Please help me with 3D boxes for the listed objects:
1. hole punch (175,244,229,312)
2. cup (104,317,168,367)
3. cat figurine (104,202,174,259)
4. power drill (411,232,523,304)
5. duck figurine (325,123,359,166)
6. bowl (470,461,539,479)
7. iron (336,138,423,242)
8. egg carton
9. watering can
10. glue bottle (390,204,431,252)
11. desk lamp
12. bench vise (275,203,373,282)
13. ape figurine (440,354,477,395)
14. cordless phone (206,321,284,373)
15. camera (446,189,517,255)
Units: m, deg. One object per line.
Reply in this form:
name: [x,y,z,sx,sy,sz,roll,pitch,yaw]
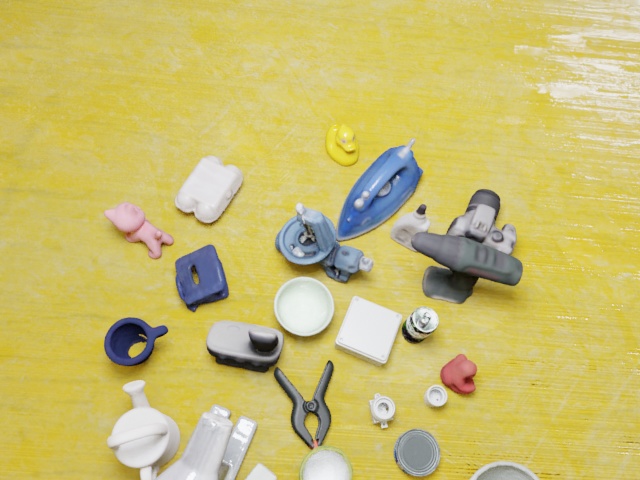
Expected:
hole punch: [-0.244,0.077,1.167,0.101,0.091,0.108,-16,70,-11]
cup: [-0.346,0.199,1.105,0.118,0.095,0.091,-20,70,-13]
cat figurine: [-0.375,-0.031,1.186,0.127,0.118,0.067,30,68,8]
power drill: [0.276,0.058,1.157,0.229,0.208,0.075,11,67,0]
duck figurine: [0.054,-0.234,1.326,0.077,0.086,0.104,-21,71,-13]
bowl: [0.334,0.497,1.053,0.167,0.075,0.167,2,67,-4]
iron: [0.126,-0.112,1.251,0.118,0.141,0.259,38,69,11]
egg carton: [-0.241,-0.111,1.257,0.107,0.069,0.150,26,68,6]
watering can: [-0.312,0.337,0.997,0.101,0.194,0.172,-33,74,-16]
glue bottle: [0.200,-0.033,1.208,0.078,0.173,0.037,31,68,8]
desk lamp: [-0.197,0.381,0.978,0.118,0.213,0.203,21,67,4]
bench vise: [0.012,-0.007,1.155,0.207,0.220,0.121,7,67,-2]
ape figurine: [0.283,0.263,1.136,0.076,0.092,0.078,9,67,-1]
cordless phone: [-0.143,0.184,1.080,0.147,0.185,0.094,7,67,-2]
camera: [0.370,-0.041,1.265,0.143,0.101,0.137,24,67,5]
